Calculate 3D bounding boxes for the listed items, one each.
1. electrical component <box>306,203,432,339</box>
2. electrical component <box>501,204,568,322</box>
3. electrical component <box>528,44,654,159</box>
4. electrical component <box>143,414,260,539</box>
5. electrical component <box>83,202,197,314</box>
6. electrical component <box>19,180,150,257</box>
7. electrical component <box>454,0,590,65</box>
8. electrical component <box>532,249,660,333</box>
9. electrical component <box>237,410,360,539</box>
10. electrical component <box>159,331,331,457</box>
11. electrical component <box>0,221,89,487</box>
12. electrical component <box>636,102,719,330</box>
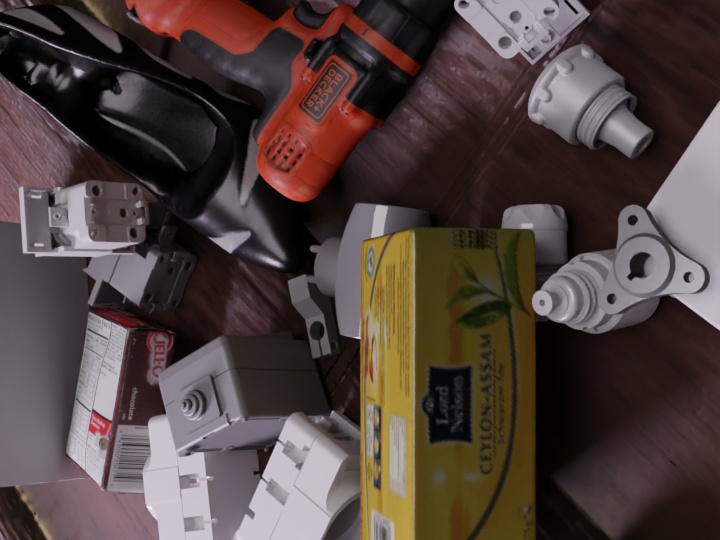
[{"bbox_3d":[0.000,0.000,0.634,0.079,0.043,0.077,7,91,37],"label":"electrical component"},{"bbox_3d":[0.093,-0.003,0.570,0.035,0.035,0.061,-4,86,37],"label":"electrical component"},{"bbox_3d":[0.121,-0.082,0.550,0.062,0.048,0.048,43,112,24],"label":"electrical component"},{"bbox_3d":[-0.102,0.136,0.696,0.056,0.050,0.089,-15,77,35],"label":"electrical component"},{"bbox_3d":[-0.152,-0.005,0.751,0.064,0.042,0.081,33,106,33],"label":"electrical component"},{"bbox_3d":[-0.173,-0.033,0.688,0.064,0.081,0.042,-11,83,43],"label":"electrical component"},{"bbox_3d":[0.079,-0.146,0.566,0.081,0.063,0.042,42,118,-13],"label":"electrical component"},{"bbox_3d":[0.114,0.011,0.530,0.040,0.078,0.040,9,103,47],"label":"electrical component"},{"bbox_3d":[-0.024,0.137,0.637,0.056,0.050,0.089,33,106,35],"label":"electrical component"},{"bbox_3d":[-0.075,0.073,0.652,0.062,0.096,0.061,-31,67,31],"label":"electrical component"},{"bbox_3d":[-0.257,0.063,0.785,0.060,0.105,0.186,-13,78,36],"label":"electrical component"},{"bbox_3d":[0.185,-0.017,0.493,0.100,0.048,0.099,42,111,32],"label":"electrical component"}]
